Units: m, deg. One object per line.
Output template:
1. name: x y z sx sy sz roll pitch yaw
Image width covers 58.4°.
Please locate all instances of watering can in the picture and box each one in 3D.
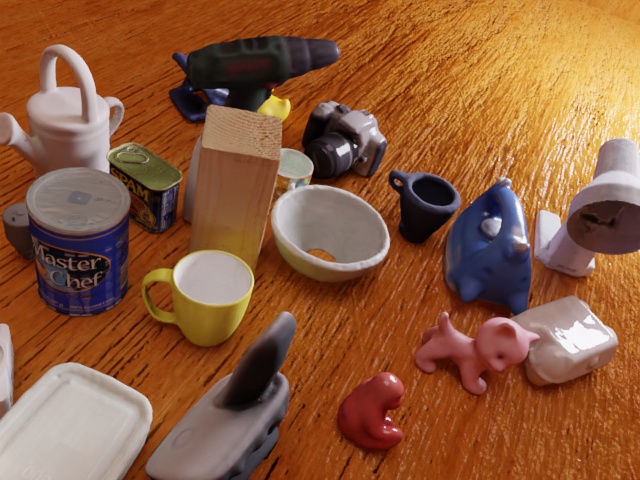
1. watering can: -0.334 -0.157 0.753 0.101 0.194 0.173 21 42 2

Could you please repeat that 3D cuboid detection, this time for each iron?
1. iron: 0.263 -0.017 0.862 0.118 0.141 0.258 15 42 -4

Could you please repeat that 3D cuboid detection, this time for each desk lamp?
1. desk lamp: 0.424 -0.041 0.892 0.118 0.213 0.203 21 42 3

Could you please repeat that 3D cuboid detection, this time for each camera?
1. camera: 0.025 -0.169 0.965 0.143 0.101 0.137 37 45 19

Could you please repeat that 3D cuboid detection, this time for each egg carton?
1. egg carton: 0.326 0.137 0.777 0.151 0.069 0.107 -12 50 -30

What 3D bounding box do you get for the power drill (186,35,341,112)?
1. power drill: -0.096 -0.224 0.899 0.230 0.208 0.075 -4 47 -23

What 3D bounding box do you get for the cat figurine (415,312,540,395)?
1. cat figurine: 0.197 0.126 0.705 0.127 0.118 0.067 22 42 4

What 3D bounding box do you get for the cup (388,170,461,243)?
1. cup: 0.147 -0.049 0.888 0.117 0.095 0.092 32 44 15

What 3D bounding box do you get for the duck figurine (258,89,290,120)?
1. duck figurine: -0.101 -0.263 1.030 0.104 0.086 0.077 15 42 -4

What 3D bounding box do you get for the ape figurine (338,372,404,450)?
1. ape figurine: 0.063 0.179 0.621 0.076 0.092 0.078 13 42 -7

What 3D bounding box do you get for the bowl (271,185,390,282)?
1. bowl: 0.007 0.003 0.798 0.167 0.075 0.167 10 43 -9

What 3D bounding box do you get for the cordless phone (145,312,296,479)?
1. cordless phone: -0.083 0.151 0.527 0.094 0.185 0.148 28 43 11

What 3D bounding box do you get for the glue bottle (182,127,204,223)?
1. glue bottle: -0.154 -0.105 0.779 0.037 0.173 0.078 16 42 -2

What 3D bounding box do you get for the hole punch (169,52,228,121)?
1. hole punch: -0.202 -0.273 0.999 0.101 0.091 0.108 -16 52 -32
